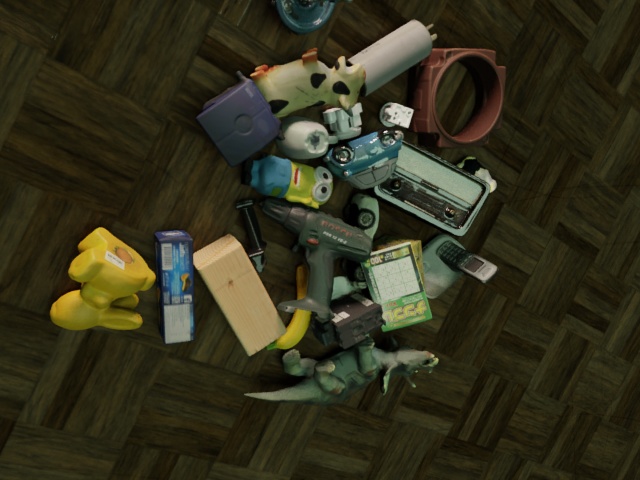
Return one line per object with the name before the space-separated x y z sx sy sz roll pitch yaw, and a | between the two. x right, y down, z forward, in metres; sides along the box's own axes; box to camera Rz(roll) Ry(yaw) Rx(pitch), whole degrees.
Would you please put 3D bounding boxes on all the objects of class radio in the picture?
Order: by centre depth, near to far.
radio | 0.220 -0.107 1.115 0.229 0.073 0.131 26 93 -6

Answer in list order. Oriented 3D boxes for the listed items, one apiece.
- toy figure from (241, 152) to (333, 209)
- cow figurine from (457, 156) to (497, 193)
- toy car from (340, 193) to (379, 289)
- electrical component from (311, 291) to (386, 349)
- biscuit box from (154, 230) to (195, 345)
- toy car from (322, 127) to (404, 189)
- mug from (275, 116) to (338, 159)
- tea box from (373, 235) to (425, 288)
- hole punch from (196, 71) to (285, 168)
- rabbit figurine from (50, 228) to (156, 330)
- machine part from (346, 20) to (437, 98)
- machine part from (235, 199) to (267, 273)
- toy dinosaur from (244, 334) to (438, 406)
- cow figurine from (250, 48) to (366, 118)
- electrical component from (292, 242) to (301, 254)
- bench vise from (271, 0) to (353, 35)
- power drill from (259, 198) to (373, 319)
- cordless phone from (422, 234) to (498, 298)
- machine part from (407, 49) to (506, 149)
toy figure | -0.060 -0.115 1.017 0.180 0.089 0.082 8 104 -18
cow figurine | 0.307 -0.107 1.200 0.167 0.068 0.098 -41 112 -13
toy car | 0.084 0.004 1.121 0.056 0.074 0.201 -4 106 -24
electrical component | 0.051 0.165 1.104 0.134 0.115 0.058 -23 109 -17
biscuit box | -0.266 0.085 0.984 0.059 0.063 0.202 -4 106 -24
toy car | 0.091 -0.152 1.037 0.162 0.109 0.102 -18 102 7
mug | -0.017 -0.185 1.001 0.109 0.107 0.080 1 105 -24
tea box | 0.169 0.082 1.163 0.068 0.098 0.169 -29 116 -42
hole punch | -0.139 -0.200 0.924 0.116 0.092 0.142 -27 114 16
rabbit figurine | -0.378 0.088 0.920 0.173 0.122 0.162 -45 129 6
machine part | 0.131 -0.352 1.042 0.243 0.079 0.079 -34 116 -12
machine part | -0.126 -0.010 1.024 0.039 0.084 0.138 -12 99 9
toy dinosaur | 0.045 0.294 1.166 0.405 0.131 0.191 -21 121 -10
cow figurine | -0.012 -0.272 0.964 0.195 0.085 0.127 -15 120 7
electrical component | -0.002 -0.005 1.098 0.078 0.045 0.102 27 89 -1
bench vise | -0.028 -0.430 0.864 0.129 0.241 0.223 -30 131 -20
power drill | -0.025 0.041 1.033 0.232 0.086 0.207 14 81 -10
cordless phone | 0.289 0.077 1.178 0.146 0.184 0.088 -41 122 -10
machine part | 0.288 -0.295 1.129 0.201 0.087 0.200 -8 107 -25
